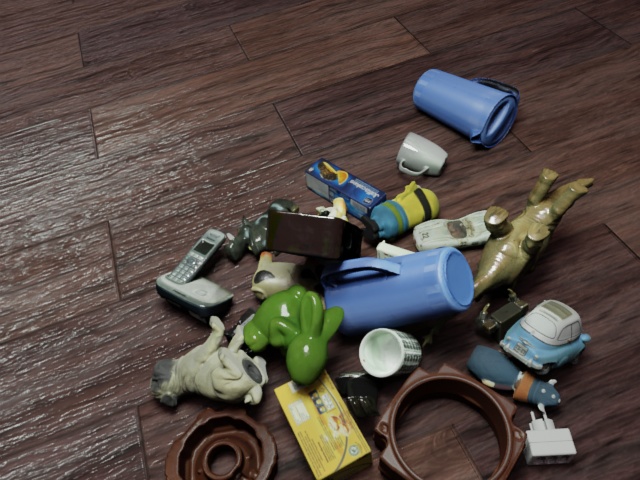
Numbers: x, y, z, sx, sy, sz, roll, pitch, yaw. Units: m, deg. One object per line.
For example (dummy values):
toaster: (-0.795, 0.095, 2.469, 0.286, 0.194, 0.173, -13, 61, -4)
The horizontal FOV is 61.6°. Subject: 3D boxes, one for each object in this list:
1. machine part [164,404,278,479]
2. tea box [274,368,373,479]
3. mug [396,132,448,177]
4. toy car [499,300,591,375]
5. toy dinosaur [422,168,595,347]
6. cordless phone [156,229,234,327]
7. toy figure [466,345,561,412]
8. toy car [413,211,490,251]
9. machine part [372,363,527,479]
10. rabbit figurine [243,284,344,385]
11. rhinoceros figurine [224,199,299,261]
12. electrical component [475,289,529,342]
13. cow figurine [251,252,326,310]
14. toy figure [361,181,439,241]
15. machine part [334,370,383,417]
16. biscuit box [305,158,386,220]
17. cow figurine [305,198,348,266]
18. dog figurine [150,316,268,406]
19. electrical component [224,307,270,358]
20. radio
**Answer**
machine part: (-0.155, 0.360, 0.870, 0.179, 0.056, 0.179, -3, 50, 4)
tea box: (0.004, 0.306, 0.884, 0.098, 0.068, 0.170, -23, 52, -11)
mug: (0.239, -0.190, 1.258, 0.107, 0.080, 0.109, 24, 52, 13)
toy car: (0.384, 0.153, 0.911, 0.161, 0.102, 0.109, -7, 31, -37)
toy dinosaur: (0.353, 0.021, 0.988, 0.471, 0.198, 0.105, -34, 55, -20)
cordless phone: (-0.225, 0.068, 1.090, 0.147, 0.088, 0.184, 21, 62, 24)
toy figure: (0.327, 0.233, 0.907, 0.155, 0.057, 0.064, 29, 96, 23)
toy car: (0.297, -0.015, 1.119, 0.202, 0.056, 0.073, -11, 50, -1)
machine part: (0.201, 0.311, 0.842, 0.201, 0.087, 0.201, 29, 61, 27)
rabbit figurine: (-0.028, 0.165, 0.913, 0.159, 0.121, 0.170, -51, 37, 10)
rhinoceros figurine: (-0.125, -0.024, 1.174, 0.112, 0.073, 0.190, 32, 61, 28)
electrical component: (0.333, 0.138, 0.973, 0.102, 0.078, 0.045, -32, 46, -11)
cow figurine: (-0.040, 0.098, 1.054, 0.195, 0.085, 0.127, 9, 46, 12)
toy figure: (0.174, -0.051, 1.152, 0.180, 0.082, 0.089, -29, 73, -25)
machine part: (0.067, 0.252, 0.902, 0.084, 0.039, 0.139, -3, 9, 0)
biscuit box: (0.058, -0.113, 1.231, 0.203, 0.059, 0.063, 33, 61, 29)
cow figurine: (0.016, -0.018, 1.157, 0.098, 0.068, 0.167, -6, 49, 11)
dog figurine: (-0.198, 0.250, 0.927, 0.190, 0.121, 0.172, -43, 43, 10)
electrical component: (-0.116, 0.169, 1.029, 0.119, 0.047, 0.075, -38, 56, -20)
radio: (-0.002, -0.003, 0.976, 0.131, 0.229, 0.073, 7, 89, 15)
